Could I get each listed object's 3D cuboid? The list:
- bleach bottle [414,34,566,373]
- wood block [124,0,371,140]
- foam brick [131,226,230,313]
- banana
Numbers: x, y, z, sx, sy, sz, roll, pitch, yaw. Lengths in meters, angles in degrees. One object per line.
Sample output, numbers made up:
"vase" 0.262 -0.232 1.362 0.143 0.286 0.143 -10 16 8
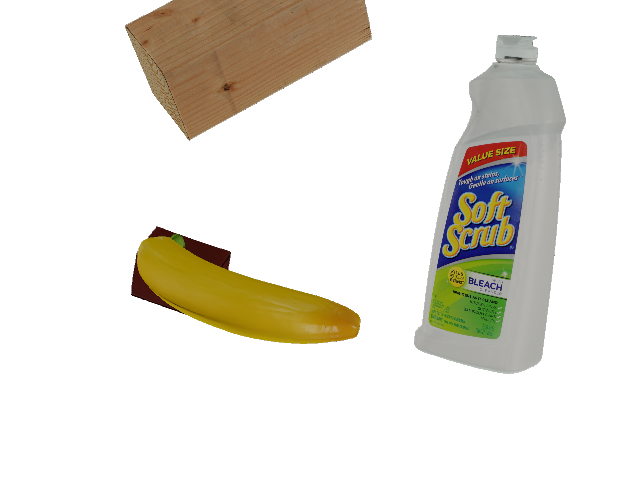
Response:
"bleach bottle" 0.133 -0.031 0.821 0.103 0.251 0.067 13 16 37
"wood block" -0.065 -0.197 1.013 0.206 0.090 0.091 -30 -38 -11
"foam brick" -0.131 0.031 1.002 0.078 0.051 0.053 19 33 7
"banana" -0.064 0.029 0.699 0.069 0.037 0.198 -25 34 -36
